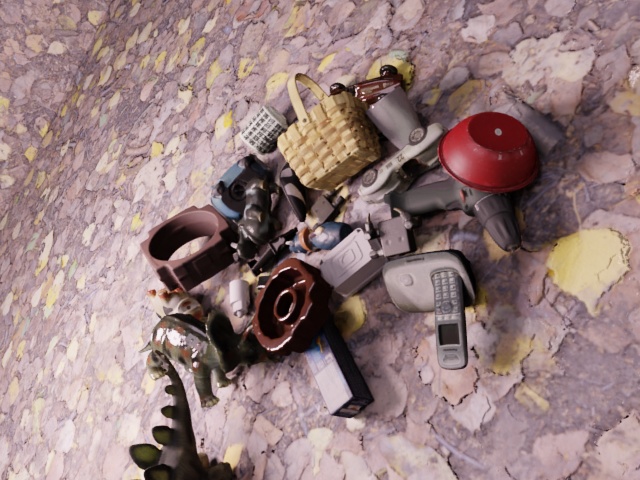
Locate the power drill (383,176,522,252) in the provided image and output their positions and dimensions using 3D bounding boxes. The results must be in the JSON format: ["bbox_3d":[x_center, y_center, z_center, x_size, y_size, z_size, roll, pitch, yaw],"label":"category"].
[{"bbox_3d":[0.212,-0.054,0.901,0.207,0.086,0.232,-28,55,35],"label":"power drill"}]

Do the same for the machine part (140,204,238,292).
[{"bbox_3d":[-0.305,0.017,1.270,0.201,0.087,0.202,-33,42,-15],"label":"machine part"}]

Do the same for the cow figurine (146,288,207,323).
[{"bbox_3d":[-0.333,0.168,1.271,0.195,0.085,0.127,-2,113,55],"label":"cow figurine"}]

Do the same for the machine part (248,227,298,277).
[{"bbox_3d":[-0.105,0.026,1.159,0.139,0.039,0.084,-43,6,30],"label":"machine part"}]

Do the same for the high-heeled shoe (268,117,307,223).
[{"bbox_3d":[-0.024,-0.165,1.191,0.145,0.086,0.249,-20,71,1],"label":"high-heeled shoe"}]

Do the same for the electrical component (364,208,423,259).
[{"bbox_3d":[0.119,-0.011,0.886,0.102,0.045,0.078,-8,83,36],"label":"electrical component"}]

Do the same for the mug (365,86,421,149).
[{"bbox_3d":[0.150,-0.226,1.028,0.081,0.109,0.107,-33,95,18],"label":"mug"}]

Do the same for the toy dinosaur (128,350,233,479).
[{"bbox_3d":[-0.265,0.447,1.000,0.105,0.198,0.471,-20,64,32],"label":"toy dinosaur"}]

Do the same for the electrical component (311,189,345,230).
[{"bbox_3d":[0.010,-0.064,1.126,0.094,0.021,0.063,-51,46,13],"label":"electrical component"}]

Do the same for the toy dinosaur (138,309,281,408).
[{"bbox_3d":[-0.276,0.216,1.126,0.405,0.131,0.192,9,106,31],"label":"toy dinosaur"}]

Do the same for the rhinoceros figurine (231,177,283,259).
[{"bbox_3d":[-0.149,-0.051,1.214,0.112,0.073,0.190,4,82,36],"label":"rhinoceros figurine"}]

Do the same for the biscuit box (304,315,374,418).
[{"bbox_3d":[0.018,0.214,0.960,0.059,0.062,0.203,-44,47,18],"label":"biscuit box"}]

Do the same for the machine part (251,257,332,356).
[{"bbox_3d":[-0.052,0.123,0.984,0.179,0.056,0.179,-31,44,36],"label":"machine part"}]

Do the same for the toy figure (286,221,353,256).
[{"bbox_3d":[-0.002,-0.001,1.080,0.155,0.064,0.058,-10,27,43],"label":"toy figure"}]

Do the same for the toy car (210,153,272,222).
[{"bbox_3d":[-0.197,-0.130,1.290,0.161,0.109,0.103,-56,27,-6],"label":"toy car"}]

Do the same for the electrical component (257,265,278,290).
[{"bbox_3d":[-0.072,0.092,1.108,0.119,0.047,0.075,-13,62,38],"label":"electrical component"}]

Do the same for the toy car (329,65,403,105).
[{"bbox_3d":[0.086,-0.314,1.156,0.202,0.053,0.089,-7,63,41],"label":"toy car"}]

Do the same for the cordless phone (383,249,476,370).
[{"bbox_3d":[0.176,0.114,0.854,0.147,0.088,0.184,-13,67,37],"label":"cordless phone"}]

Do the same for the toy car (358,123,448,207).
[{"bbox_3d":[0.157,-0.133,0.989,0.202,0.073,0.056,-41,48,20],"label":"toy car"}]
